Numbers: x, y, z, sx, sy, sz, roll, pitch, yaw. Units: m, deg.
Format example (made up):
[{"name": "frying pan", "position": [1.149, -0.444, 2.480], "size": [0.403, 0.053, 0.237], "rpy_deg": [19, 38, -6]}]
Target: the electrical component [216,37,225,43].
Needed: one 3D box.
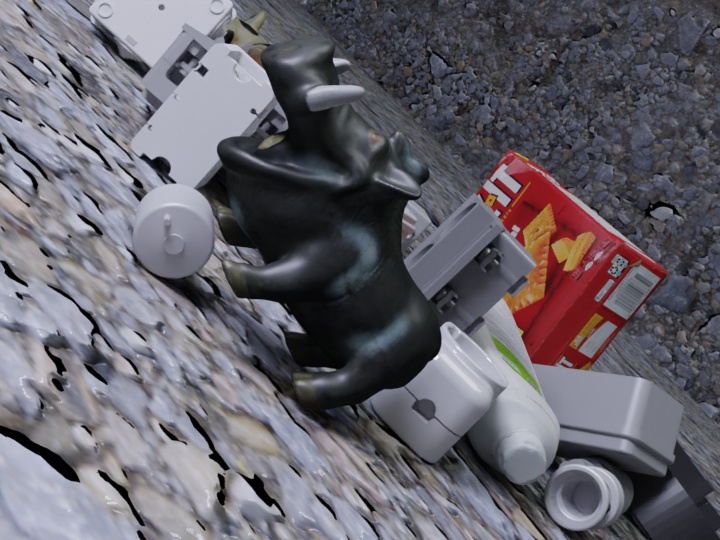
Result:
[{"name": "electrical component", "position": [-0.160, -0.209, 0.993], "size": [0.055, 0.055, 0.047], "rpy_deg": [47, 15, 19]}]

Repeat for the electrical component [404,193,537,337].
[{"name": "electrical component", "position": [0.058, 0.014, 0.744], "size": [0.063, 0.121, 0.078], "rpy_deg": [45, 11, -8]}]

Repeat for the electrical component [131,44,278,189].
[{"name": "electrical component", "position": [-0.098, -0.099, 0.703], "size": [0.050, 0.089, 0.055], "rpy_deg": [42, 11, -4]}]

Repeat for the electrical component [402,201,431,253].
[{"name": "electrical component", "position": [0.036, -0.052, 1.114], "size": [0.066, 0.047, 0.076], "rpy_deg": [39, 12, -20]}]

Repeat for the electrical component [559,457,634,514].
[{"name": "electrical component", "position": [0.176, 0.162, 0.819], "size": [0.078, 0.040, 0.040], "rpy_deg": [32, 15, -42]}]

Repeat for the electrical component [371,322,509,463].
[{"name": "electrical component", "position": [0.051, 0.072, 0.663], "size": [0.054, 0.059, 0.095], "rpy_deg": [44, 11, 6]}]

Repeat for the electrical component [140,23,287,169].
[{"name": "electrical component", "position": [-0.096, -0.121, 0.826], "size": [0.105, 0.060, 0.186], "rpy_deg": [41, 6, -3]}]

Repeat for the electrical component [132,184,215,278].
[{"name": "electrical component", "position": [-0.096, -0.025, 0.557], "size": [0.040, 0.040, 0.078], "rpy_deg": [39, 11, -21]}]

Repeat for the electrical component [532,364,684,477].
[{"name": "electrical component", "position": [0.186, 0.118, 0.845], "size": [0.113, 0.057, 0.078], "rpy_deg": [4, -21, 43]}]

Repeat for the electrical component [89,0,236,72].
[{"name": "electrical component", "position": [-0.162, -0.211, 0.881], "size": [0.100, 0.099, 0.048], "rpy_deg": [42, -2, -8]}]

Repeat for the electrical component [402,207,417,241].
[{"name": "electrical component", "position": [-0.018, -0.070, 0.965], "size": [0.108, 0.056, 0.109], "rpy_deg": [50, 13, 33]}]

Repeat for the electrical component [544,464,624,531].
[{"name": "electrical component", "position": [0.158, 0.159, 0.752], "size": [0.045, 0.045, 0.055], "rpy_deg": [49, 12, 26]}]
